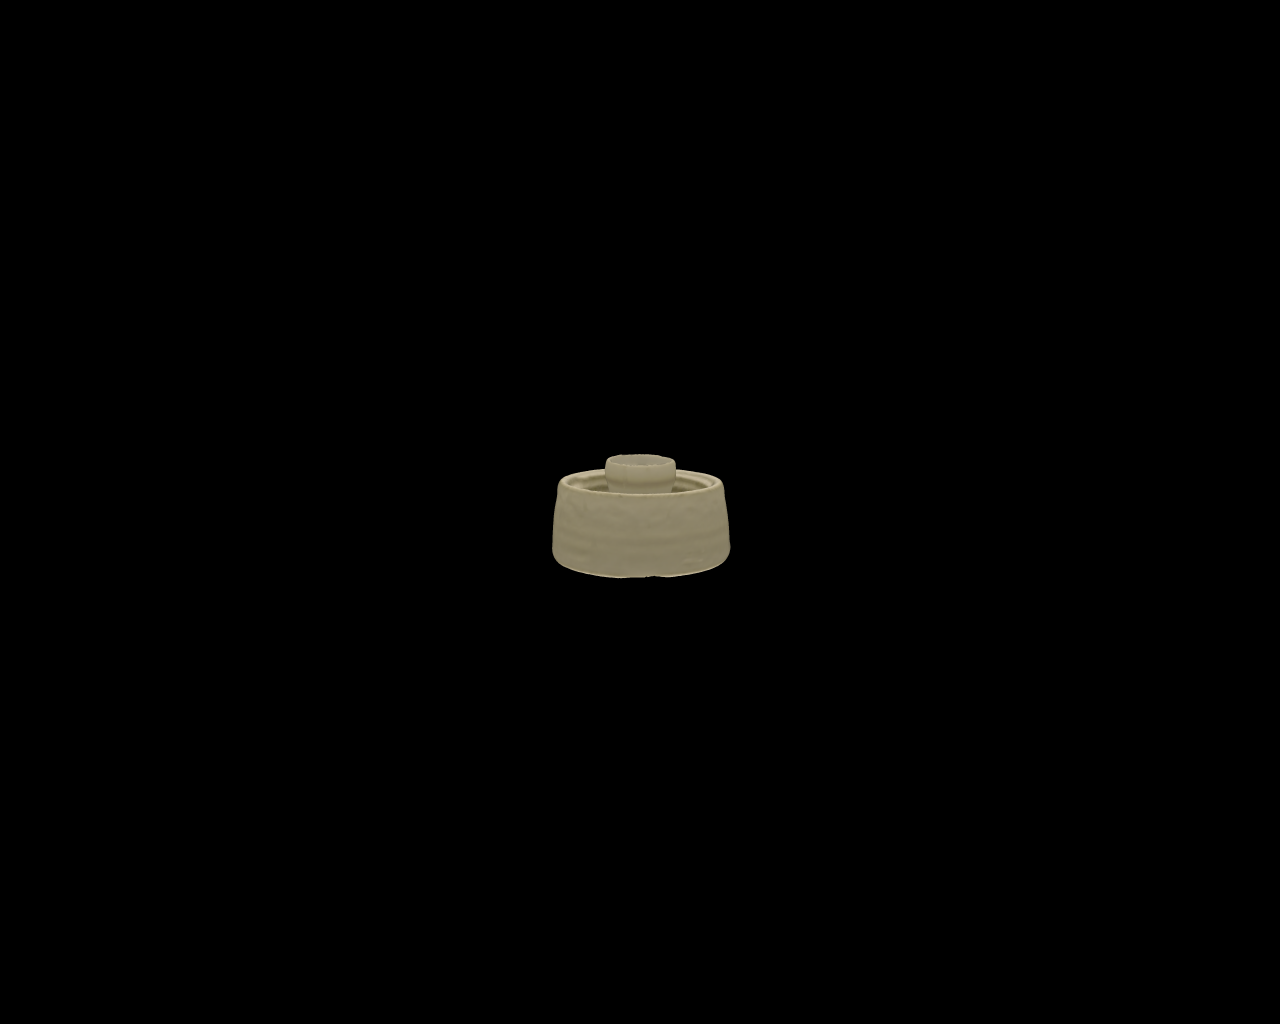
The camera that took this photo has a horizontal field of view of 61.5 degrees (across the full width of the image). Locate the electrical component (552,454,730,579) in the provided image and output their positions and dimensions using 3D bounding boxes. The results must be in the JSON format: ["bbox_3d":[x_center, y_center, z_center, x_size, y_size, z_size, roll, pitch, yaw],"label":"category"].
[{"bbox_3d":[0.001,-0.003,0.650,0.108,0.060,0.108,0,12,0],"label":"electrical component"}]
